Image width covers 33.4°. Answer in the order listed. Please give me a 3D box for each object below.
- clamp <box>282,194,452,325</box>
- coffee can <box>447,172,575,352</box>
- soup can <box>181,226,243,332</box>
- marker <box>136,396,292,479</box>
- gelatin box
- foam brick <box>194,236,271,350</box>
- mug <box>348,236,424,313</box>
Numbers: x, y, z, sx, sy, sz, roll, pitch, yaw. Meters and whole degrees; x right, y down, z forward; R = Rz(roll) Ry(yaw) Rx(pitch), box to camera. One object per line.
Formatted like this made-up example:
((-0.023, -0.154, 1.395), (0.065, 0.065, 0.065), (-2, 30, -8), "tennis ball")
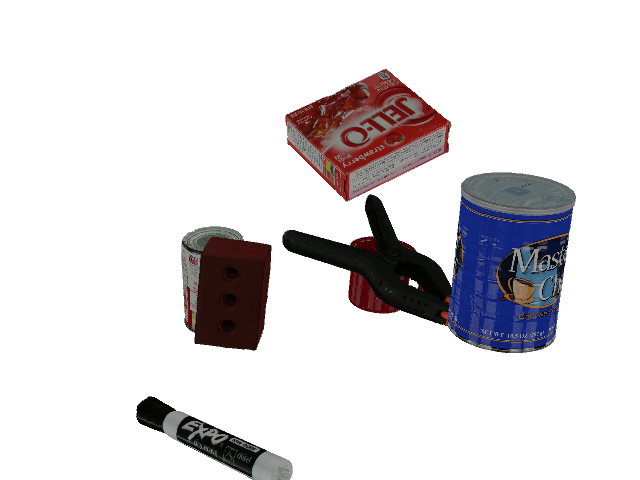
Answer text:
((0.068, 0.028, 1.232), (0.164, 0.036, 0.210), (-19, 50, -37), "clamp")
((0.175, 0.019, 0.987), (0.103, 0.140, 0.103), (3, 21, -1), "coffee can")
((-0.117, 0.044, 1.165), (0.068, 0.102, 0.068), (1, 25, -1), "soup can")
((-0.067, 0.119, 0.640), (0.121, 0.020, 0.020), (16, 10, 38), "marker")
((0.032, -0.074, 0.726), (0.089, 0.030, 0.073), (-27, 51, -21), "gelatin box")
((-0.071, 0.042, 0.870), (0.053, 0.078, 0.051), (6, 14, 3), "foam brick")
((0.092, 0.052, 1.470), (0.117, 0.081, 0.093), (18, 24, 28), "mug")
